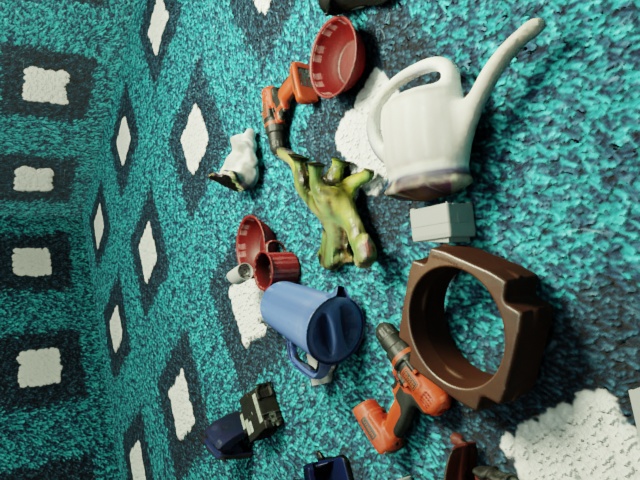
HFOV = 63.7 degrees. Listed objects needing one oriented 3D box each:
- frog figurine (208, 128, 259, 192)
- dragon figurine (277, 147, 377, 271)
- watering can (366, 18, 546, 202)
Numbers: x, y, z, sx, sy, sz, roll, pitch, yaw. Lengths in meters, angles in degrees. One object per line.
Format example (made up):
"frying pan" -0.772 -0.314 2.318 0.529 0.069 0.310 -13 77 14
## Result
"frog figurine" -0.205 -0.212 1.376 0.136 0.122 0.162 -22 36 62
"dragon figurine" 0.003 -0.053 1.061 0.414 0.122 0.240 31 123 59
"watering can" 0.188 -0.177 0.783 0.345 0.104 0.225 -10 82 55
